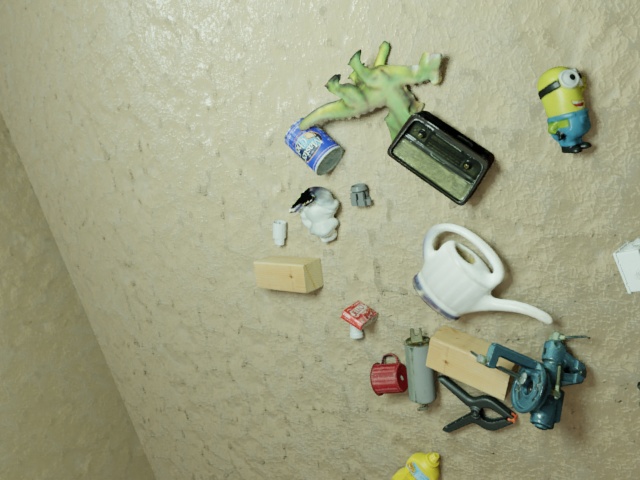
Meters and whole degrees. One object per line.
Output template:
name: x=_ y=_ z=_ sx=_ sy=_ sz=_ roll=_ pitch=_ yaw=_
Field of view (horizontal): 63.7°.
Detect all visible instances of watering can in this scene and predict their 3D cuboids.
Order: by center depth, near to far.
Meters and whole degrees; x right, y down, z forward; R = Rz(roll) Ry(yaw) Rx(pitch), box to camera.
watering can: x=0.369 y=0.120 z=1.258 sx=0.351 sy=0.105 sz=0.220 roll=49 pitch=127 yaw=18

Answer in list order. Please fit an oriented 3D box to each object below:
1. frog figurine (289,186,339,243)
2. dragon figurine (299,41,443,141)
frog figurine: x=0.005 y=-0.076 z=1.509 sx=0.135 sy=0.126 sz=0.158 roll=-34 pitch=117 yaw=30
dragon figurine: x=0.143 y=-0.342 z=1.312 sx=0.243 sy=0.124 sz=0.403 roll=51 pitch=123 yaw=4
